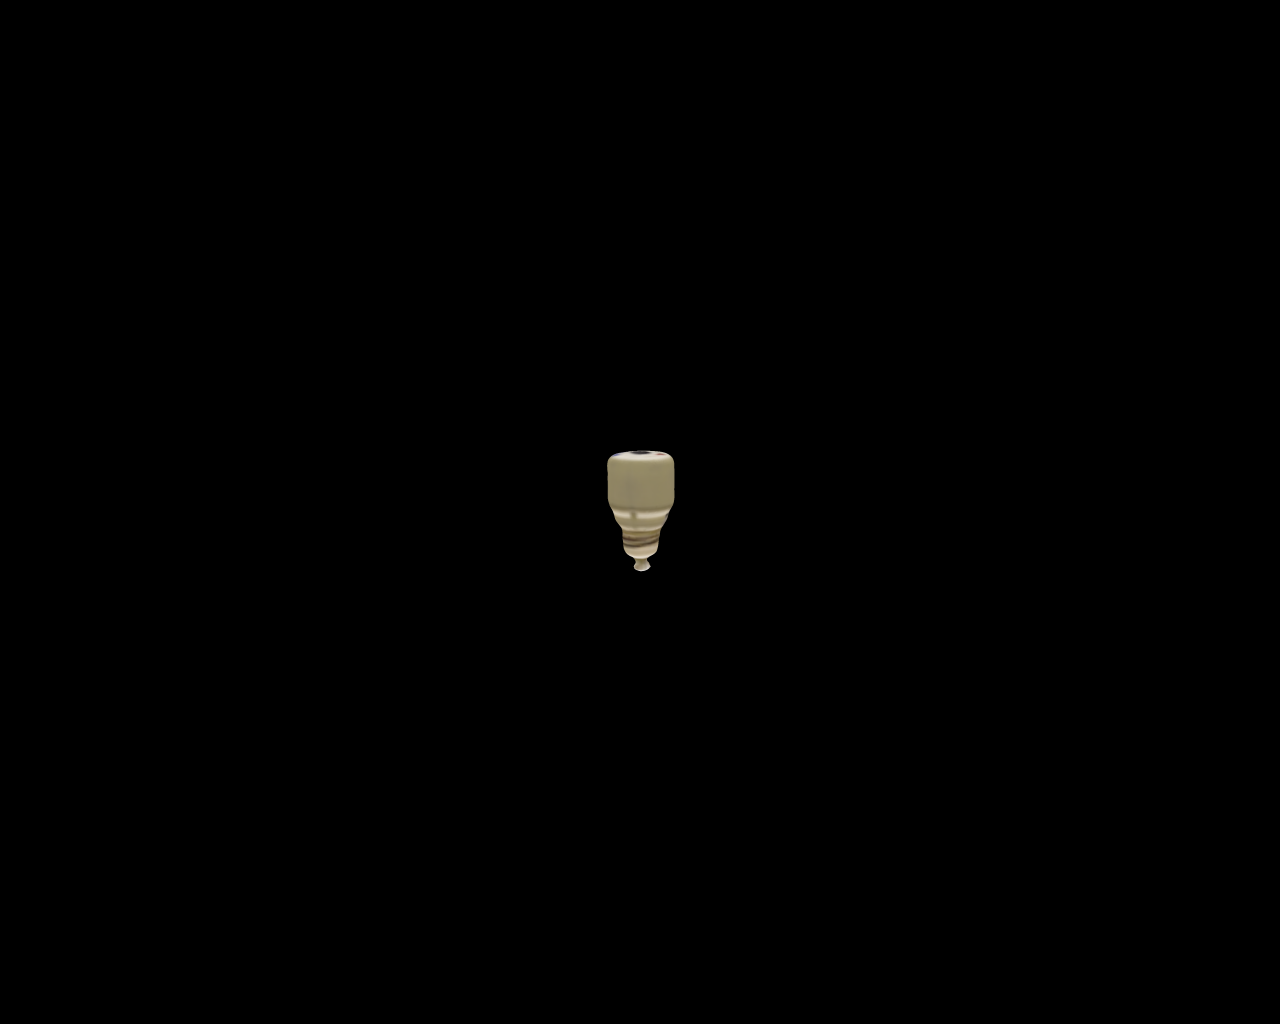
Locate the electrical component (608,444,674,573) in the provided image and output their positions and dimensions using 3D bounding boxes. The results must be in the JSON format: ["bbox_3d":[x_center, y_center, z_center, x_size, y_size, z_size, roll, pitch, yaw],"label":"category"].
[{"bbox_3d":[0.001,-0.003,0.650,0.040,0.078,0.040,0,12,0],"label":"electrical component"}]
